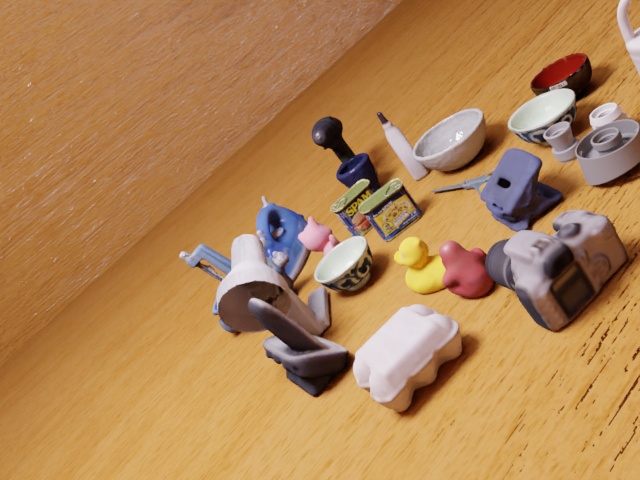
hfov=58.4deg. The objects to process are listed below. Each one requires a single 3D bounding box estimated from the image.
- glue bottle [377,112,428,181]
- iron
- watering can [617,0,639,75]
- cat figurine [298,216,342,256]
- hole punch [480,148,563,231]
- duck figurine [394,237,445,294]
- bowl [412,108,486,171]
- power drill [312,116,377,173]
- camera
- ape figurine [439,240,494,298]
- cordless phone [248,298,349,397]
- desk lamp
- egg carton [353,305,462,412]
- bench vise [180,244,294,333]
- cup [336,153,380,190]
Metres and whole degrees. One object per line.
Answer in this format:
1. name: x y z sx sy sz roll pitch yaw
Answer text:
1. glue bottle: 0.176 -0.213 1.262 0.037 0.173 0.078 -34 22 12
2. iron: -0.104 -0.005 1.349 0.118 0.142 0.258 -33 22 16
3. watering can: 0.518 -0.308 0.867 0.100 0.194 0.173 -30 24 23
4. cat figurine: 0.011 0.004 1.176 0.067 0.118 0.127 -45 22 -14
5. hole punch: 0.306 -0.081 0.903 0.101 0.091 0.108 -38 22 3
6. duck figurine: 0.165 0.032 0.915 0.104 0.086 0.078 -14 33 48
7. bowl: 0.281 -0.196 1.194 0.167 0.075 0.167 -33 22 16
8. power drill: 0.055 -0.217 1.419 0.075 0.209 0.229 -33 22 16
9. camera: 0.281 0.021 0.728 0.143 0.101 0.136 -43 22 -9
10. ape figurine: 0.206 0.036 0.832 0.078 0.092 0.076 -36 22 9
11. cordless phone: -0.055 0.146 0.908 0.094 0.185 0.147 -48 23 -21
12. desk lamp: -0.085 0.099 1.013 0.118 0.214 0.203 -34 22 14
13. egg carton: 0.117 0.155 0.773 0.150 0.069 0.107 -43 22 -10
14. bench vise: -0.173 0.069 1.204 0.207 0.220 0.121 -40 22 -3
15. cup: 0.094 -0.147 1.373 0.092 0.095 0.117 -44 22 -11
